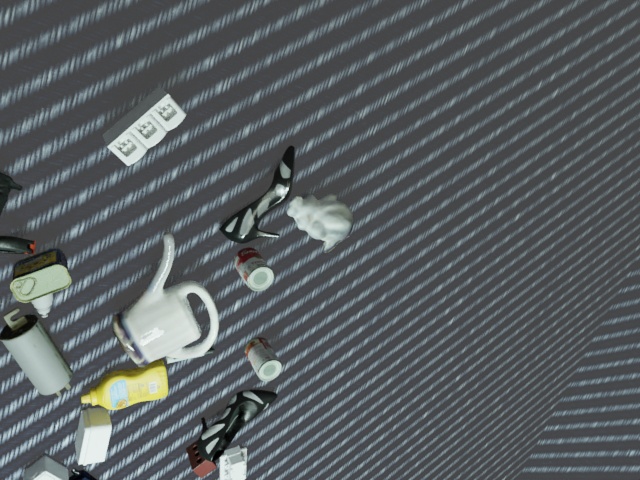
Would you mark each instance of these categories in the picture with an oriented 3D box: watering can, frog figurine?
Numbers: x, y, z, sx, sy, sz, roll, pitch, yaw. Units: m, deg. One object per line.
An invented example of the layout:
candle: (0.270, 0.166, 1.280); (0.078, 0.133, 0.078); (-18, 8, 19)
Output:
watering can: (-0.362, 0.154, 1.167); (0.226, 0.105, 0.340); (-27, 124, -16)
frog figurine: (0.004, -0.064, 1.269); (0.157, 0.122, 0.140); (47, 54, -28)
